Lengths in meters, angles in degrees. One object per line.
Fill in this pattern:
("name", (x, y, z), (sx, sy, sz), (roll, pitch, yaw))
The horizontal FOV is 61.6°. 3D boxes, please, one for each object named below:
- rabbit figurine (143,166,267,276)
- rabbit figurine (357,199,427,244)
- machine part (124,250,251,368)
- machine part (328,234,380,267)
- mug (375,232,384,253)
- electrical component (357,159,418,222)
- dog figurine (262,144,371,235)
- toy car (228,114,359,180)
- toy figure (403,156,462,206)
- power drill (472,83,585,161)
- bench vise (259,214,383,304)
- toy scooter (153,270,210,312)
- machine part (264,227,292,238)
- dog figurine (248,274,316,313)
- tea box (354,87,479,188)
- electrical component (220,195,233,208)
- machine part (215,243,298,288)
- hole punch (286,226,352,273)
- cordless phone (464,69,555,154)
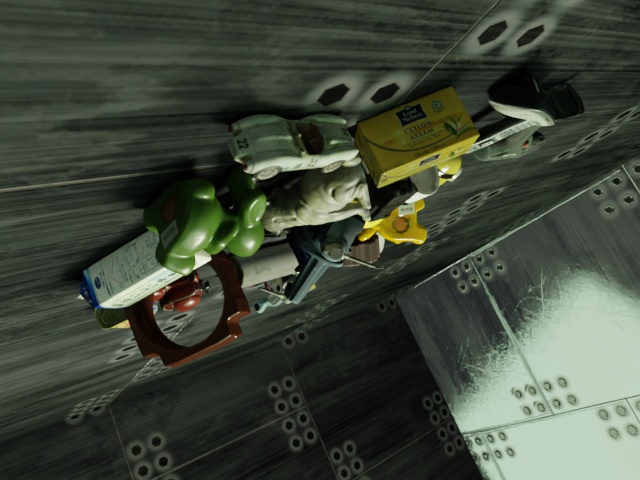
("rabbit figurine", (-0.149, -0.033, 0.796), (0.170, 0.121, 0.159), (17, 117, -48))
("rabbit figurine", (0.161, -0.047, 1.258), (0.162, 0.121, 0.173), (-15, -167, 1))
("machine part", (-0.245, 0.114, 0.985), (0.201, 0.201, 0.087), (-26, 168, 5))
("machine part", (0.062, 0.022, 1.321), (0.179, 0.056, 0.179), (-5, -170, 1))
("mug", (0.122, -0.008, 1.434), (0.110, 0.081, 0.107), (-16, 153, -9))
("electrical component", (0.110, -0.109, 0.946), (0.058, 0.115, 0.134), (-19, 167, -30))
("dog figurine", (-0.022, -0.078, 0.871), (0.191, 0.121, 0.172), (-13, 146, 0))
("toy car", (-0.032, -0.128, 0.718), (0.202, 0.073, 0.056), (-12, 165, -42))
("toy figure", (0.208, -0.130, 1.103), (0.180, 0.082, 0.089), (-28, 171, 29))
("power drill", (0.447, -0.240, 1.132), (0.232, 0.086, 0.207), (-15, 171, -25))
("bench vise", (-0.004, 0.035, 1.034), (0.129, 0.224, 0.240), (27, 106, -24))
("toy scooter", (-0.289, 0.101, 1.121), (0.135, 0.075, 0.183), (-23, 164, 15))
("machine part", (-0.121, -0.020, 0.985), (0.084, 0.039, 0.139), (9, -174, 32))
("dog figurine", (-0.082, 0.102, 1.428), (0.191, 0.108, 0.219), (-39, 165, 37))
("tea box", (0.151, -0.162, 0.855), (0.170, 0.098, 0.068), (-25, 167, -7))
("electrical component", (-0.145, -0.059, 0.888), (0.063, 0.021, 0.094), (-27, 168, 8))
("machine part", (-0.124, 0.056, 1.232), (0.243, 0.079, 0.079), (-13, 162, -37))
("hole punch", (-0.002, -0.004, 1.162), (0.142, 0.116, 0.092), (-19, 157, -23))
("cordless phone", (0.326, -0.218, 0.986), (0.184, 0.089, 0.146), (-27, 167, 29))
